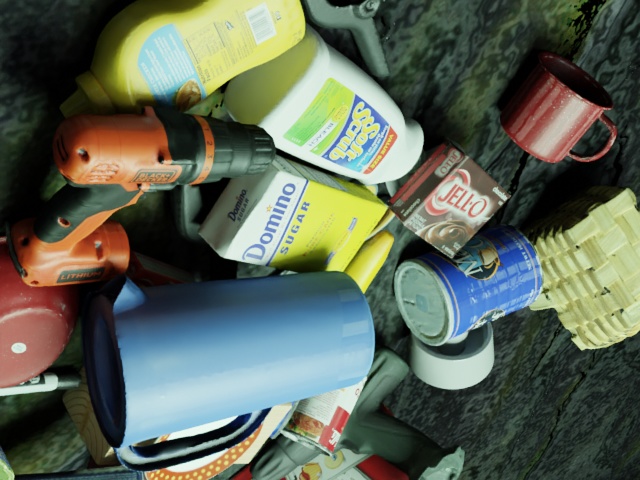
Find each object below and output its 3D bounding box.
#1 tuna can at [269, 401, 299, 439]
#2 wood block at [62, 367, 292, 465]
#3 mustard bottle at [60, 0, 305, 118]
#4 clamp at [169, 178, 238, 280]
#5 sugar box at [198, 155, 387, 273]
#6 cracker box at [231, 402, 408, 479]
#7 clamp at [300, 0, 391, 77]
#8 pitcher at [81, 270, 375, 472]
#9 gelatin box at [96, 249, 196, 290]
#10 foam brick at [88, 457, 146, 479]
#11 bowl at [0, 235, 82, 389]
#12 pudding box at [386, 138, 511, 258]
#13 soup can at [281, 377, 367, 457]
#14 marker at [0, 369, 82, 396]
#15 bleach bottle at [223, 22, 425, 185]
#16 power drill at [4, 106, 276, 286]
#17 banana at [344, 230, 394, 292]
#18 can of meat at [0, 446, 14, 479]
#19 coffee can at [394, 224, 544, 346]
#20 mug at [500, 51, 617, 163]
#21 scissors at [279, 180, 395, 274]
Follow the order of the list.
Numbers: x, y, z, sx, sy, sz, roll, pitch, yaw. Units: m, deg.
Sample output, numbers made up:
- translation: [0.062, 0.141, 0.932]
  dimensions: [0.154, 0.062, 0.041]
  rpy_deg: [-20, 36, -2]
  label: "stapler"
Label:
- translation: [-0.047, 0.176, 1.188]
  dimensions: [0.086, 0.033, 0.086]
  rpy_deg: [-60, -175, 9]
  label: "tuna can"
- translation: [-0.140, 0.164, 1.077]
  dimensions: [0.205, 0.090, 0.091]
  rpy_deg: [13, 120, -49]
  label: "wood block"
- translation: [-0.106, -0.141, 0.789]
  dimensions: [0.191, 0.058, 0.096]
  rpy_deg: [-34, 145, -9]
  label: "mustard bottle"
- translation: [-0.069, -0.030, 0.970]
  dimensions: [0.164, 0.036, 0.210]
  rpy_deg: [-42, 147, -6]
  label: "clamp"
- translation: [-0.020, -0.019, 0.961]
  dimensions: [0.175, 0.048, 0.093]
  rpy_deg: [11, 116, -56]
  label: "sugar box"
- translation: [0.022, 0.300, 1.320]
  dimensions: [0.213, 0.164, 0.072]
  rpy_deg: [-39, 145, -3]
  label: "cracker box"
- translation: [0.045, -0.208, 0.873]
  dimensions: [0.120, 0.039, 0.171]
  rpy_deg: [-50, 145, 13]
  label: "clamp"
- translation: [-0.080, 0.104, 0.937]
  dimensions: [0.242, 0.145, 0.149]
  rpy_deg: [-7, 159, -26]
  label: "pitcher"
- translation: [-0.163, 0.054, 0.982]
  dimensions: [0.073, 0.030, 0.089]
  rpy_deg: [-48, 146, 11]
  label: "gelatin box"
- translation: [-0.208, 0.240, 1.132]
  dimensions: [0.052, 0.051, 0.078]
  rpy_deg: [-9, 136, -37]
  label: "foam brick"
- translation: [-0.263, 0.073, 0.888]
  dimensions: [0.162, 0.055, 0.162]
  rpy_deg: [-26, 144, -21]
  label: "bowl"
- translation: [0.129, -0.040, 1.062]
  dimensions: [0.090, 0.039, 0.113]
  rpy_deg: [-47, 146, 10]
  label: "pudding box"
- translation: [0.004, 0.186, 1.219]
  dimensions: [0.102, 0.069, 0.068]
  rpy_deg: [-63, 149, -16]
  label: "soup can"
- translation: [-0.272, 0.132, 0.977]
  dimensions: [0.120, 0.020, 0.020]
  rpy_deg: [1, 129, -44]
  label: "marker"
- translation: [0.028, -0.109, 0.952]
  dimensions: [0.103, 0.068, 0.250]
  rpy_deg: [-49, 147, 16]
  label: "bleach bottle"
- translation: [-0.146, -0.034, 0.825]
  dimensions: [0.184, 0.057, 0.188]
  rpy_deg: [-1, 150, -41]
  label: "power drill"
- translation: [0.034, 0.069, 1.182]
  dimensions: [0.069, 0.037, 0.198]
  rpy_deg: [-23, 142, -31]
  label: "banana"
- translation: [-0.331, 0.197, 0.938]
  dimensions: [0.102, 0.084, 0.057]
  rpy_deg: [-32, 145, -11]
  label: "can of meat"
- translation: [0.171, 0.050, 1.231]
  dimensions: [0.140, 0.103, 0.103]
  rpy_deg: [-20, 141, -27]
  label: "coffee can"
- translation: [0.249, -0.127, 1.099]
  dimensions: [0.082, 0.117, 0.093]
  rpy_deg: [-55, 175, 29]
  label: "mug"
- translation: [-0.007, 0.001, 1.084]
  dimensions: [0.201, 0.016, 0.096]
  rpy_deg: [-30, 143, -15]
  label: "scissors"
